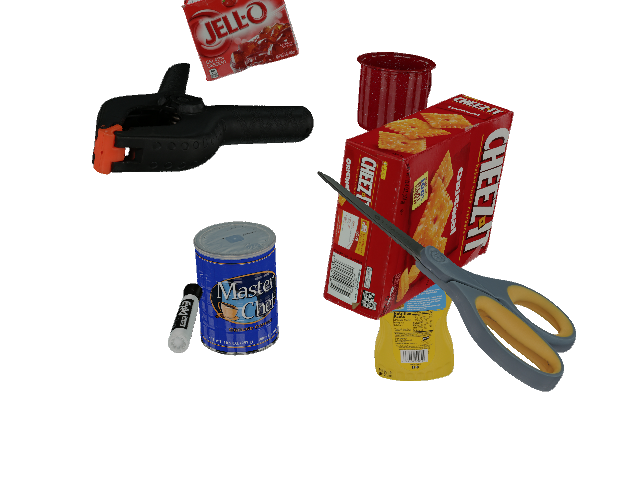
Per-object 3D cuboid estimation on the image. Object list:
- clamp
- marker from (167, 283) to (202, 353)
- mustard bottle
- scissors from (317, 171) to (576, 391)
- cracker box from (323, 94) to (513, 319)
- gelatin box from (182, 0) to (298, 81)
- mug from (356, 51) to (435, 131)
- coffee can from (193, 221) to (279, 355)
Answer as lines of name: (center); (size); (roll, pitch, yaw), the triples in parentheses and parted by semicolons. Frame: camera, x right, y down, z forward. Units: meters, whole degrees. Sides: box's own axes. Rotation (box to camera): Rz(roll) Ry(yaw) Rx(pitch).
clamp: (-0.098, -0.083, 0.710); (0.120, 0.039, 0.171); (22, 24, 32)
marker: (-0.125, 0.070, 1.000); (0.020, 0.020, 0.121); (0, 21, 0)
mustard bottle: (0.110, 0.072, 1.273); (0.096, 0.192, 0.058); (-1, 23, 5)
scissors: (0.089, 0.017, 0.690); (0.096, 0.016, 0.202); (-9, 49, -47)
cracker box: (0.099, -0.037, 1.029); (0.072, 0.164, 0.213); (24, 30, 30)
gelatin box: (-0.072, -0.192, 0.964); (0.089, 0.073, 0.030); (-15, 24, 5)
mug: (0.094, -0.177, 1.276); (0.093, 0.081, 0.117); (20, 28, 34)
coffee can: (-0.105, 0.060, 1.356); (0.103, 0.140, 0.103); (-1, 24, 0)
